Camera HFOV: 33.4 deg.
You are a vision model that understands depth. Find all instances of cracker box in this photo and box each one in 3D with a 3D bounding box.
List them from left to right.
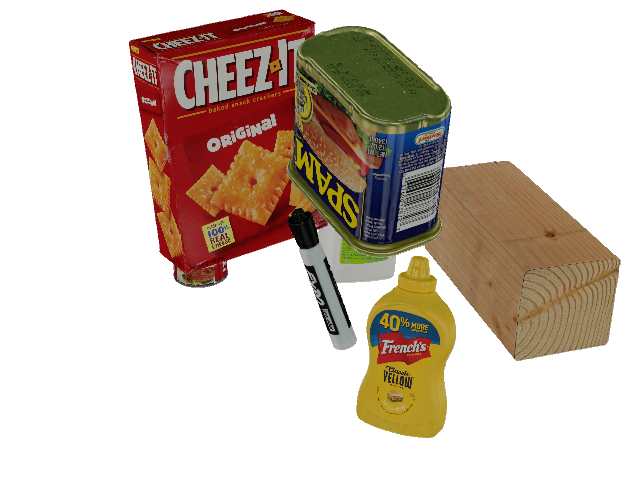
[{"bbox_3d":[-0.080,-0.094,1.008,0.164,0.214,0.072,-18,29,-27],"label":"cracker box"}]

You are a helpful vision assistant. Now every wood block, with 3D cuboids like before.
[{"bbox_3d":[0.176,0.011,0.978,0.090,0.090,0.206,-8,29,-15],"label":"wood block"}]

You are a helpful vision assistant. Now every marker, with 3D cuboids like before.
[{"bbox_3d":[0.001,0.029,0.786,0.020,0.121,0.020,-15,30,8],"label":"marker"}]

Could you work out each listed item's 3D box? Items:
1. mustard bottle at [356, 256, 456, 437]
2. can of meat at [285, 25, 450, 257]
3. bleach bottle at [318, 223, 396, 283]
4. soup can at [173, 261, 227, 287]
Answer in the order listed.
[{"bbox_3d":[0.096,0.111,1.150,0.096,0.192,0.058,12,14,24],"label":"mustard bottle"},{"bbox_3d":[0.025,-0.055,0.575,0.057,0.084,0.102,-18,45,-23],"label":"can of meat"},{"bbox_3d":[0.048,-0.078,1.255,0.102,0.251,0.068,-3,19,-20],"label":"bleach bottle"},{"bbox_3d":[-0.150,-0.003,1.310,0.068,0.102,0.068,-1,26,0],"label":"soup can"}]
